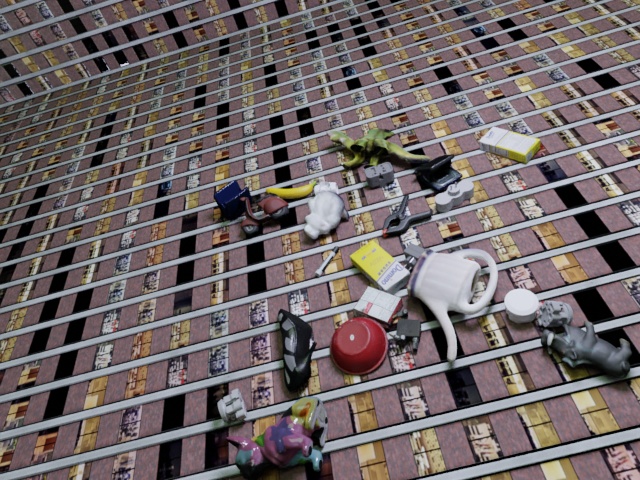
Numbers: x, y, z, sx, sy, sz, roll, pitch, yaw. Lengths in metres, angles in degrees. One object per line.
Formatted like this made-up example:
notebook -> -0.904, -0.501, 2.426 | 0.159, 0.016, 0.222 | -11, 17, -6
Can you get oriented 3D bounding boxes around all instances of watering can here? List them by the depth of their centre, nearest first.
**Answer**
watering can -> 0.331, 0.144, 1.365 | 0.225, 0.101, 0.354 | 15, 54, 32

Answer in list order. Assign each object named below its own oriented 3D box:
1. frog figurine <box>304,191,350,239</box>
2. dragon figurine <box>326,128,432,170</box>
frog figurine -> 0.005, -0.085, 1.696 | 0.161, 0.120, 0.139 | -32, 64, -28
dragon figurine -> 0.216, -0.360, 1.910 | 0.410, 0.119, 0.248 | 7, 41, 14
